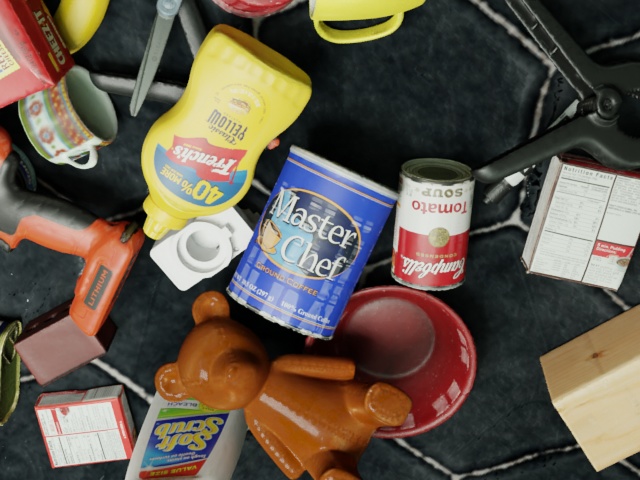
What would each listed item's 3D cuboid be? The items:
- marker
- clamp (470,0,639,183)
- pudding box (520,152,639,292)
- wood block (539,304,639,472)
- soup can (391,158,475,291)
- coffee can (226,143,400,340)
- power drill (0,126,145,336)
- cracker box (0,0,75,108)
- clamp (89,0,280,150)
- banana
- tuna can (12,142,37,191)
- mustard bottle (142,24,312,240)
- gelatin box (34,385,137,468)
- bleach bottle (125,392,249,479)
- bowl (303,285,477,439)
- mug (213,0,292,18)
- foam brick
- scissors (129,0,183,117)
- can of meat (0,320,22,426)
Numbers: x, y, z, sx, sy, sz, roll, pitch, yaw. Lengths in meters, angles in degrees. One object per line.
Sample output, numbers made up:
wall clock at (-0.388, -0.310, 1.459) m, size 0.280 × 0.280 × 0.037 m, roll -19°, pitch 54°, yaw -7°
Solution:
marker at (0.190, -0.075, 0.944) m, size 0.020 × 0.020 × 0.121 m, roll 40°, pitch 109°, yaw -13°
clamp at (0.229, -0.122, 0.896) m, size 0.209 × 0.036 × 0.164 m, roll 4°, pitch 91°, yaw -15°
pudding box at (0.240, -0.017, 0.956) m, size 0.090 × 0.039 × 0.113 m, roll 12°, pitch 111°, yaw -2°
wood block at (0.318, 0.112, 0.978) m, size 0.206 × 0.090 × 0.090 m, roll -30°, pitch 108°, yaw 15°
soup can at (0.100, -0.015, 0.949) m, size 0.068 × 0.068 × 0.102 m, roll 4°, pitch 112°, yaw 1°
coffee can at (-0.006, 0.001, 0.922) m, size 0.102 × 0.103 × 0.140 m, roll 24°, pitch 95°, yaw -7°
power drill at (-0.264, 0.009, 0.941) m, size 0.187 × 0.057 × 0.185 m, roll 28°, pitch 110°, yaw -6°
cracker box at (-0.333, -0.168, 0.856) m, size 0.214 × 0.072 × 0.164 m, roll -19°, pitch 113°, yaw 12°
clamp at (-0.112, -0.131, 0.926) m, size 0.120 × 0.039 × 0.171 m, roll -39°, pitch 102°, yaw 17°
banana at (-0.204, -0.231, 0.890) m, size 0.069 × 0.037 × 0.198 m, roll 18°, pitch 113°, yaw -6°
tuna can at (-0.303, -0.052, 0.972) m, size 0.086 × 0.033 × 0.086 m, roll 1°, pitch 113°, yaw 2°
mustard bottle at (-0.095, -0.078, 0.897) m, size 0.096 × 0.058 × 0.192 m, roll 29°, pitch 112°, yaw -17°
gelatin box at (-0.234, 0.187, 1.071) m, size 0.089 × 0.030 × 0.073 m, roll -8°, pitch 113°, yaw 6°
bleach bottle at (-0.118, 0.204, 0.952) m, size 0.102 × 0.250 × 0.068 m, roll 6°, pitch 113°, yaw 0°
bowl at (0.065, 0.105, 1.007) m, size 0.162 × 0.055 × 0.162 m, roll 1°, pitch 113°, yaw 3°
mug at (-0.048, -0.234, 0.834) m, size 0.093 × 0.081 × 0.117 m, roll 3°, pitch 101°, yaw -10°
foam brick at (-0.243, 0.093, 1.020) m, size 0.078 × 0.053 × 0.051 m, roll -28°, pitch 109°, yaw 12°
scissors at (-0.137, -0.211, 0.876) m, size 0.096 × 0.016 × 0.202 m, roll 34°, pitch 93°, yaw -9°
can of meat at (-0.340, 0.122, 1.036) m, size 0.084 × 0.057 × 0.102 m, roll 10°, pitch 113°, yaw 2°
